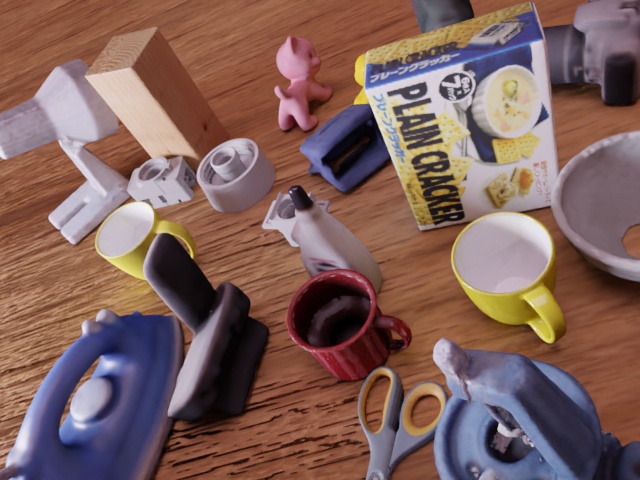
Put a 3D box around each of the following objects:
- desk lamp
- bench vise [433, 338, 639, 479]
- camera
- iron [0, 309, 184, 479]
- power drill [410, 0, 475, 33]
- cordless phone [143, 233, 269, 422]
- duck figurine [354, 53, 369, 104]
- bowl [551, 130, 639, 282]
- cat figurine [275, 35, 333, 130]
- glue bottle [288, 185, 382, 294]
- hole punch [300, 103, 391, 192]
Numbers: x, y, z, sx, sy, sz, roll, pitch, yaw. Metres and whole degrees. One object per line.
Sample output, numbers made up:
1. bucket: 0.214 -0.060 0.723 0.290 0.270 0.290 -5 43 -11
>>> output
1. desk lamp: -0.384 -0.139 0.881 0.117 0.214 0.203 30 70 40
2. bench vise: 0.164 0.124 0.381 0.207 0.220 0.121 -9 50 20
3. camera: 0.323 -0.245 0.691 0.136 0.101 0.143 6 56 30
4. iron: -0.237 0.163 0.606 0.118 0.142 0.258 -3 52 25
5. power drill: 0.153 -0.278 0.729 0.075 0.209 0.229 -18 47 13
6. cordless phone: -0.139 0.092 0.586 0.094 0.186 0.147 -6 51 23
7. duck figurine: 0.076 -0.218 0.804 0.077 0.086 0.104 -8 50 21
8. bowl: 0.306 -0.021 0.532 0.167 0.075 0.167 -14 48 16
9. cat figurine: -0.036 -0.248 0.863 0.067 0.118 0.128 3 55 29
10. glue bottle: 0.005 0.002 0.595 0.078 0.174 0.037 2 54 28
11. hole punch: 0.028 -0.134 0.754 0.109 0.091 0.100 -39 46 -8
